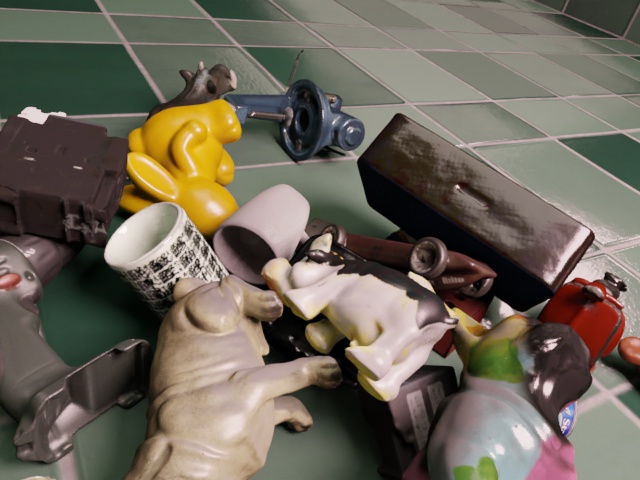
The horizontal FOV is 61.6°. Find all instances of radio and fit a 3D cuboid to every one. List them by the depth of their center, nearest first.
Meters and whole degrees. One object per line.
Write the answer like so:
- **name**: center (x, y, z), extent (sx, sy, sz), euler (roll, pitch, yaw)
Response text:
- **radio**: center (0.152, -0.024, 0.568), extent (0.230, 0.131, 0.073), euler (38, 81, 19)

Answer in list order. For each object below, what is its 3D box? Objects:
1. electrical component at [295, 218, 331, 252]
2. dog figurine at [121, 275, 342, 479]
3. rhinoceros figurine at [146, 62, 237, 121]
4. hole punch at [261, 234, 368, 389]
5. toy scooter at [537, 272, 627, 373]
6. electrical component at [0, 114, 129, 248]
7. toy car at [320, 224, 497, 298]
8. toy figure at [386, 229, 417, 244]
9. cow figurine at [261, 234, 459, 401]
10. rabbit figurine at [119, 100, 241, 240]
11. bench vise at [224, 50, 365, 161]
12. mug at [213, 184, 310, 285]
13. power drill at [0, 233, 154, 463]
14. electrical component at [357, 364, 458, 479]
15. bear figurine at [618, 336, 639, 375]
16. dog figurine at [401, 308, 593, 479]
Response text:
- **electrical component**: center (-0.001, -0.002, 0.663), extent (0.094, 0.021, 0.063), euler (23, 37, 14)
- **dog figurine**: center (-0.103, 0.121, 0.381), extent (0.173, 0.121, 0.190), euler (34, 41, 26)
- **rhinoceros figurine**: center (-0.189, -0.195, 0.786), extent (0.073, 0.112, 0.190), euler (19, 44, 11)
- **hole punch**: center (0.007, 0.076, 0.524), extent (0.142, 0.092, 0.116), euler (34, 68, 21)
- **toy scooter**: center (0.264, 0.081, 0.543), extent (0.075, 0.135, 0.184), euler (36, 40, 30)
- **electrical component**: center (-0.249, -0.064, 0.515), extent (0.115, 0.058, 0.134), euler (10, 45, -17)
- **toy car**: center (0.081, 0.023, 0.546), extent (0.089, 0.053, 0.202), euler (25, -8, -38)
- **toy figure**: center (0.133, 0.006, 0.671), extent (0.154, 0.057, 0.064), euler (-8, 3, -25)
- **cow figurine**: center (0.025, 0.044, 0.436), extent (0.098, 0.068, 0.168), euler (-40, 45, -16)
- **rabbit figurine**: center (-0.155, -0.075, 0.637), extent (0.162, 0.122, 0.173), euler (-6, 59, -36)
- **bench vise**: center (-0.053, -0.198, 0.828), extent (0.240, 0.128, 0.224), euler (-5, 40, -35)
- **mug**: center (-0.046, -0.008, 0.598), extent (0.109, 0.080, 0.107), euler (33, 47, -1)
- **power drill**: center (-0.236, 0.067, 0.446), extent (0.207, 0.086, 0.232), euler (33, 39, 18)
- **electrical component**: center (0.074, 0.127, 0.442), extent (0.075, 0.048, 0.119), euler (-8, 85, -29)
- **bear figurine**: center (0.400, 0.147, 0.510), extent (0.120, 0.131, 0.196), euler (8, 42, -20)
- **dog figurine**: center (0.105, 0.147, 0.373), extent (0.108, 0.191, 0.219), euler (38, 31, -9)
